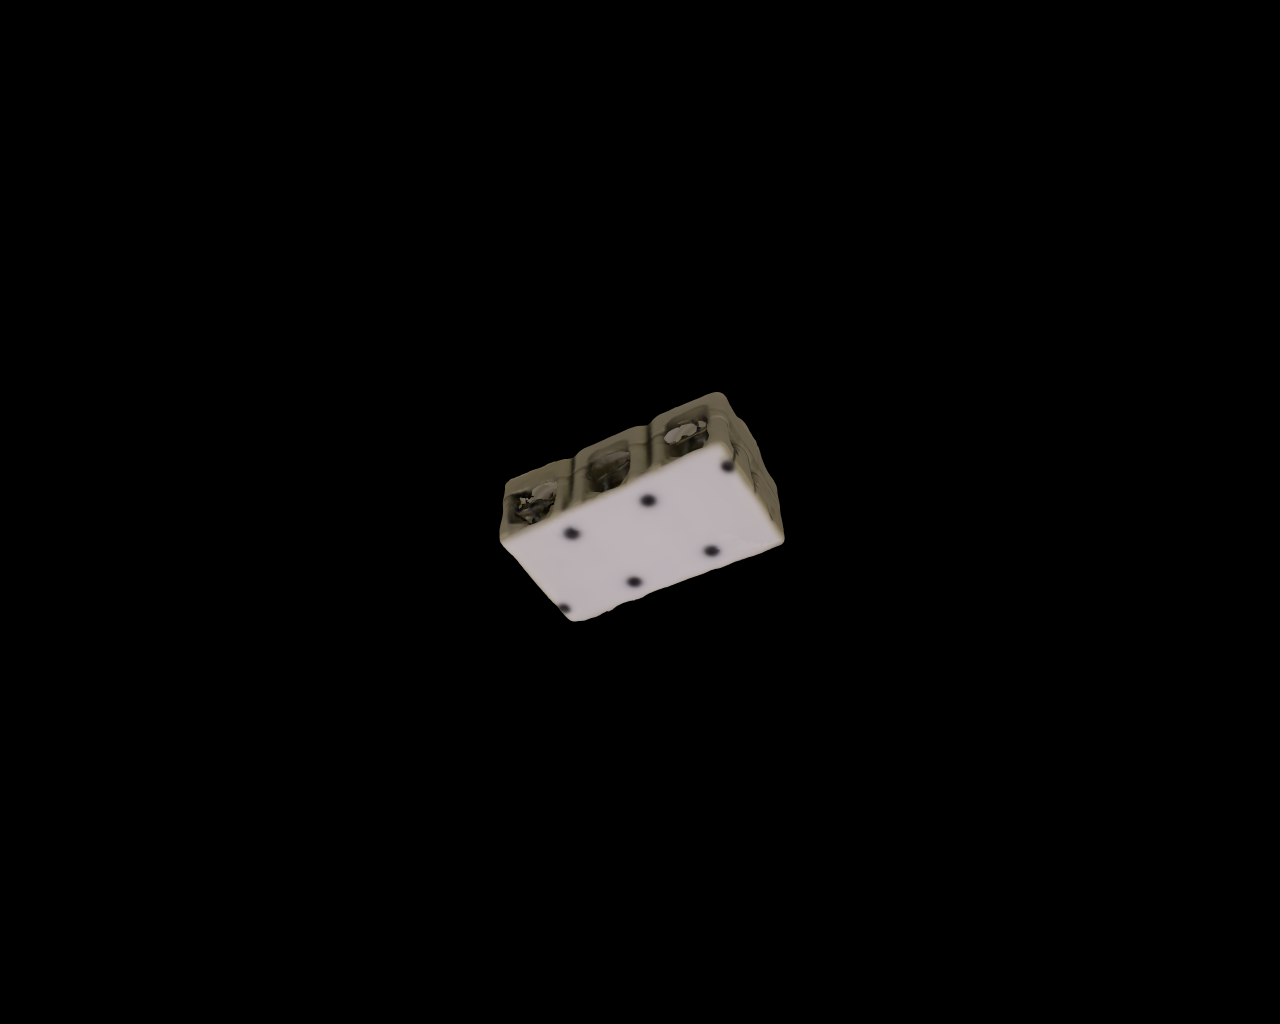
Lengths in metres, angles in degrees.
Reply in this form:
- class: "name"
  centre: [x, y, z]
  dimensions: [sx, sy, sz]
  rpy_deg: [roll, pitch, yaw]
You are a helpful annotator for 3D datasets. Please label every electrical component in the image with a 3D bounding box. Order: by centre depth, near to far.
- class: "electrical component"
  centre: [0.001, -0.003, 0.650]
  dimensions: [0.150, 0.089, 0.062]
  rpy_deg: [-22, 38, 18]
